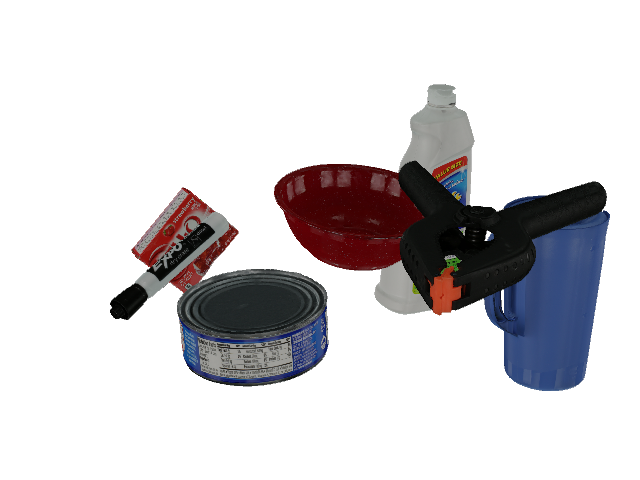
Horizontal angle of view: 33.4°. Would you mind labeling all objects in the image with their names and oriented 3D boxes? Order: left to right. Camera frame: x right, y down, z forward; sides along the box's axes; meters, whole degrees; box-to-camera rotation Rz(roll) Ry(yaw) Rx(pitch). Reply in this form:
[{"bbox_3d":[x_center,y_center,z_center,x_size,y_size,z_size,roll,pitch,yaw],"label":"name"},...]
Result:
[{"bbox_3d":[-0.114,0.019,0.809,0.020,0.020,0.121,0,35,46],"label":"marker"},{"bbox_3d":[-0.142,0.001,1.121,0.073,0.089,0.030,41,-4,-29],"label":"gelatin box"},{"bbox_3d":[-0.038,0.049,0.611,0.086,0.034,0.086,-3,23,1],"label":"tuna can"},{"bbox_3d":[0.035,-0.016,1.008,0.162,0.055,0.162,5,26,-3],"label":"bowl"},{"bbox_3d":[0.119,-0.048,1.194,0.102,0.251,0.068,-9,24,-28],"label":"bleach bottle"},{"bbox_3d":[0.105,-0.009,0.780,0.165,0.036,0.209,11,28,25],"label":"clamp"},{"bbox_3d":[0.292,0.072,1.395,0.149,0.243,0.144,5,21,14],"label":"pitcher"}]
